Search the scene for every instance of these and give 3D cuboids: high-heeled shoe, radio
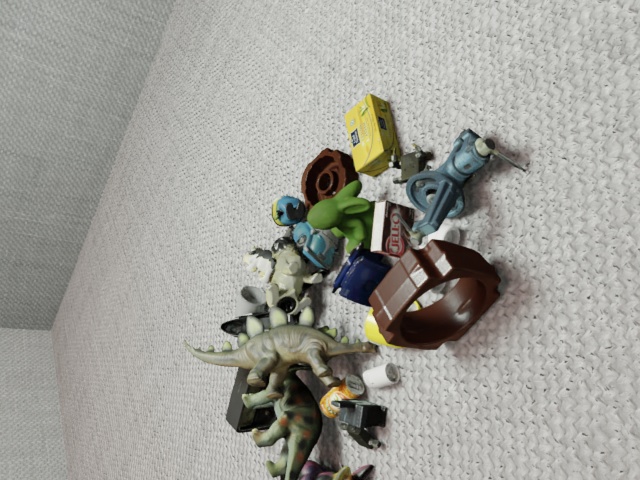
[{"bbox_3d":[-0.153,0.225,1.437,0.249,0.145,0.086,-20,66,49],"label":"high-heeled shoe"},{"bbox_3d":[-0.154,0.380,1.407,0.073,0.131,0.229,21,97,52],"label":"radio"}]

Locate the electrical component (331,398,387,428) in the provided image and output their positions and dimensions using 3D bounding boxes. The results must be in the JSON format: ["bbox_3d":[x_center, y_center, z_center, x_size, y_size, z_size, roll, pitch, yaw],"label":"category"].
[{"bbox_3d":[0.076,0.364,1.133,0.075,0.119,0.047,0,80,49],"label":"electrical component"}]

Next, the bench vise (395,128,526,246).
[{"bbox_3d":[0.238,-0.091,1.016,0.224,0.128,0.240,-22,30,55],"label":"bench vise"}]

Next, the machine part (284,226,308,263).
[{"bbox_3d":[-0.076,0.029,1.481,0.084,0.039,0.139,-48,45,26],"label":"machine part"}]

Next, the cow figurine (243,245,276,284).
[{"bbox_3d":[-0.163,0.058,1.557,0.168,0.068,0.098,34,101,47],"label":"cow figurine"}]

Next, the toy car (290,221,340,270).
[{"bbox_3d":[-0.003,-0.004,1.359,0.103,0.109,0.162,-42,29,5],"label":"toy car"}]

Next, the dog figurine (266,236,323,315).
[{"bbox_3d":[-0.094,0.092,1.373,0.172,0.121,0.191,-48,30,2],"label":"dog figurine"}]

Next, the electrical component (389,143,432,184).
[{"bbox_3d":[0.197,-0.168,1.184,0.102,0.045,0.078,-4,76,51],"label":"electrical component"}]

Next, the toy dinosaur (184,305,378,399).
[{"bbox_3d":[-0.103,0.255,1.231,0.472,0.104,0.199,-8,46,7],"label":"toy dinosaur"}]

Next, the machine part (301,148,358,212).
[{"bbox_3d":[0.024,-0.146,1.388,0.179,0.056,0.179,-16,69,47],"label":"machine part"}]

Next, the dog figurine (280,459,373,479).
[{"bbox_3d":[0.016,0.532,1.178,0.219,0.108,0.192,-51,42,24],"label":"dog figurine"}]

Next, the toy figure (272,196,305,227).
[{"bbox_3d":[-0.090,-0.076,1.456,0.089,0.082,0.180,-70,18,2],"label":"toy figure"}]

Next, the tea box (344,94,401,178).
[{"bbox_3d":[0.124,-0.247,1.278,0.098,0.068,0.170,-35,55,40],"label":"tea box"}]

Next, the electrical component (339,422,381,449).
[{"bbox_3d":[0.086,0.417,1.150,0.094,0.063,0.021,-3,42,51],"label":"electrical component"}]

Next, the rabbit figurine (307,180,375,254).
[{"bbox_3d":[0.059,-0.049,1.223,0.159,0.170,0.121,-51,46,32],"label":"rabbit figurine"}]

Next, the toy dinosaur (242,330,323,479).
[{"bbox_3d":[-0.064,0.403,1.245,0.192,0.131,0.405,-25,51,-2],"label":"toy dinosaur"}]

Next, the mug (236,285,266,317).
[{"bbox_3d":[-0.214,0.193,1.577,0.110,0.081,0.107,48,127,41],"label":"mug"}]

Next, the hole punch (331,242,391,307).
[{"bbox_3d":[0.104,0.085,1.182,0.092,0.115,0.142,50,120,36],"label":"hole punch"}]

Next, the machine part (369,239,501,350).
[{"bbox_3d":[0.206,0.101,0.972,0.201,0.201,0.087,-56,41,27],"label":"machine part"}]
